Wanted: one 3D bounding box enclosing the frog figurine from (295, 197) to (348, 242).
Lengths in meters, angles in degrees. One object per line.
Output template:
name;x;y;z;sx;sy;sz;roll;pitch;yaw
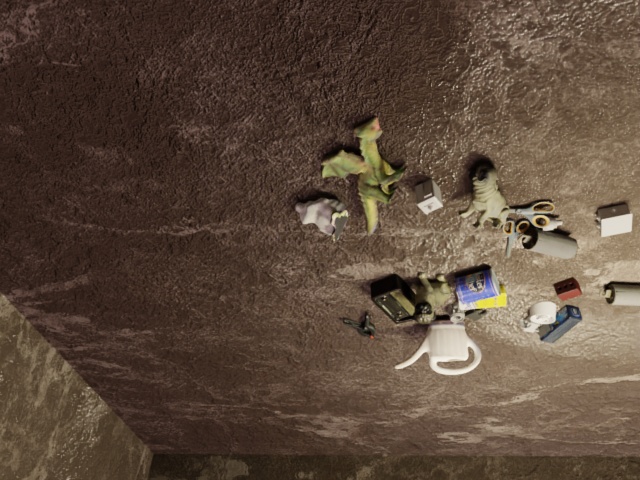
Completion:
frog figurine;0.005;-0.084;1.659;0.161;0.124;0.134;27;158;29

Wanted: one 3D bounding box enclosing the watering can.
watering can;0.474;0.429;2.093;0.347;0.229;0.102;0;155;3

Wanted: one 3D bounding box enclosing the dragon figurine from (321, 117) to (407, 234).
dragon figurine;0.117;-0.187;1.542;0.243;0.125;0.401;25;134;2
